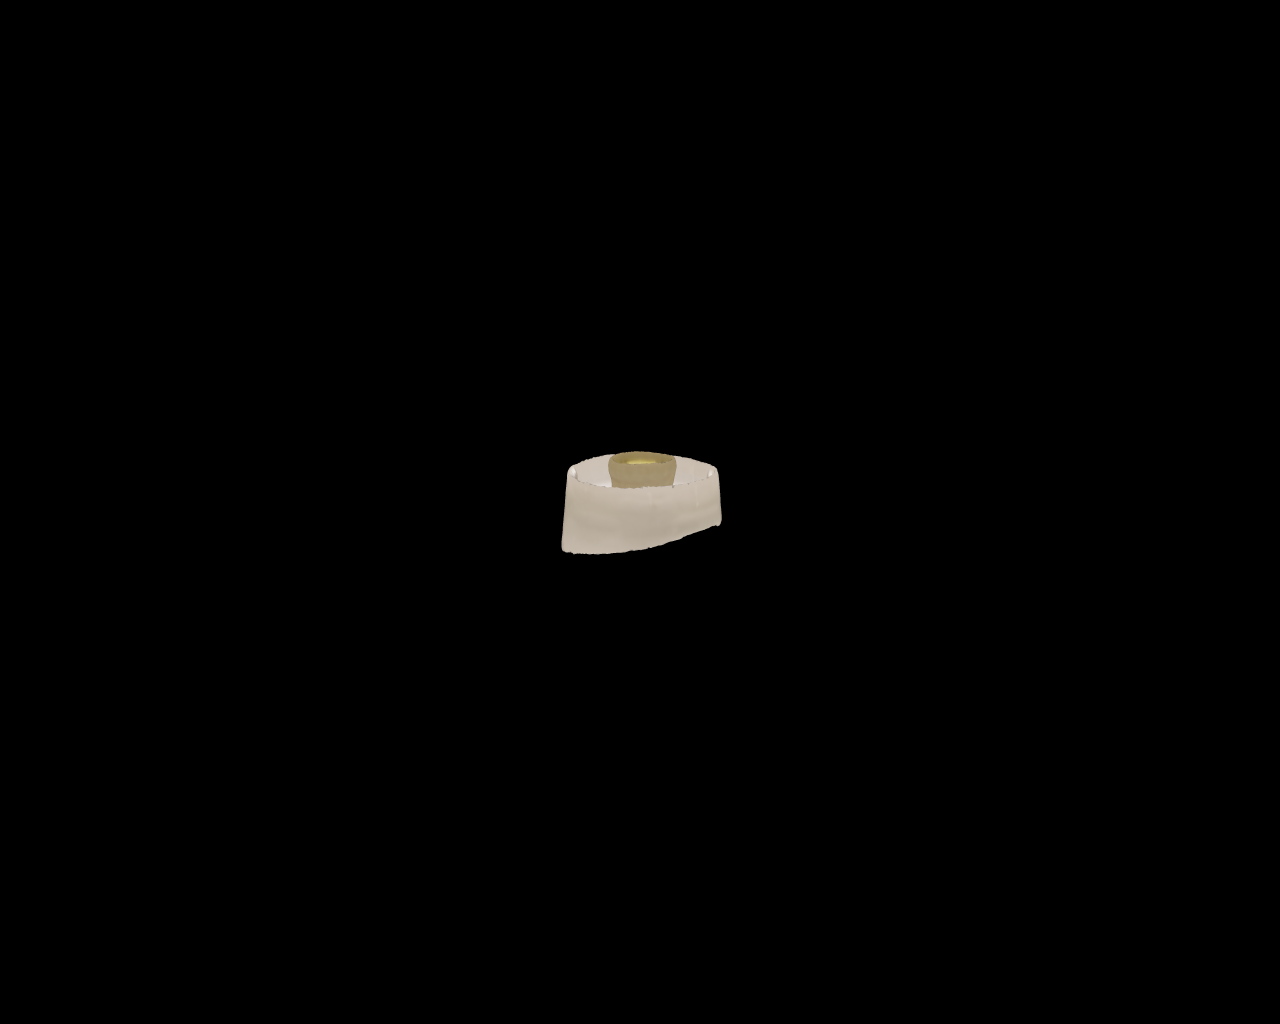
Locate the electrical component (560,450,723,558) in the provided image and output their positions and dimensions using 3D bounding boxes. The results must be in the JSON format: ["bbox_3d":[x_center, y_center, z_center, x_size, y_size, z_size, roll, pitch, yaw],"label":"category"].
[{"bbox_3d":[0.001,-0.003,0.650,0.099,0.064,0.099,0,16,0],"label":"electrical component"}]
